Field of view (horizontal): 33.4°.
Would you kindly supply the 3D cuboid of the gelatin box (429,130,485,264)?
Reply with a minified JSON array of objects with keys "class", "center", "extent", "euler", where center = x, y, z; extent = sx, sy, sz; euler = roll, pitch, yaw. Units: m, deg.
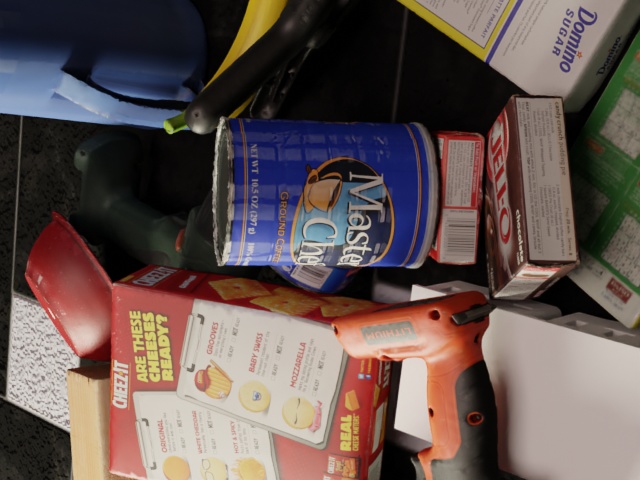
[{"class":"gelatin box","center":[0.092,-0.032,0.744],"extent":[0.073,0.030,0.089],"euler":[-123,35,-82]}]

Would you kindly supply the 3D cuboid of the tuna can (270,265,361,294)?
[{"class":"tuna can","center":[-0.005,0.001,0.820],"extent":[0.086,0.085,0.034],"euler":[50,125,25]}]

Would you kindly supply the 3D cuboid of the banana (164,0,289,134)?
[{"class":"banana","center":[-0.056,-0.166,0.859],"extent":[0.037,0.069,0.198],"euler":[33,104,21]}]

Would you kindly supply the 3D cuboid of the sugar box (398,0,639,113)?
[{"class":"sugar box","center":[0.126,-0.170,0.718],"extent":[0.176,0.048,0.093],"euler":[42,119,26]}]

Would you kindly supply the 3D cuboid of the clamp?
[{"class":"clamp","center":[-0.010,-0.159,0.805],"extent":[0.036,0.164,0.210],"euler":[42,98,5]}]

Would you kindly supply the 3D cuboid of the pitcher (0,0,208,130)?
[{"class":"pitcher","center":[-0.207,-0.154,0.876],"extent":[0.149,0.242,0.145],"euler":[-7,90,33]}]

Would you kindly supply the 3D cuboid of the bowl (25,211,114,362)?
[{"class":"bowl","center":[-0.221,0.055,0.973],"extent":[0.162,0.055,0.162],"euler":[49,161,23]}]

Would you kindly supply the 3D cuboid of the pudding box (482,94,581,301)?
[{"class":"pudding box","center":[0.132,-0.025,0.685],"extent":[0.090,0.039,0.113],"euler":[105,162,-73]}]

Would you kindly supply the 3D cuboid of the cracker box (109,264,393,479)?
[{"class":"cracker box","center":[-0.053,0.117,0.831],"extent":[0.214,0.072,0.164],"euler":[9,106,17]}]

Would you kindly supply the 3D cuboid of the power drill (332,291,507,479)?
[{"class":"power drill","center":[0.066,0.135,0.709],"extent":[0.185,0.057,0.187],"euler":[-14,90,38]}]

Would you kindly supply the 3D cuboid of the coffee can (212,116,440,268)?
[{"class":"coffee can","center":[0.000,-0.032,0.738],"extent":[0.103,0.140,0.103],"euler":[-179,90,-79]}]

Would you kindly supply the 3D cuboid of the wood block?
[{"class":"wood block","center":[-0.167,0.217,0.962],"extent":[0.091,0.090,0.206],"euler":[2,95,60]}]
